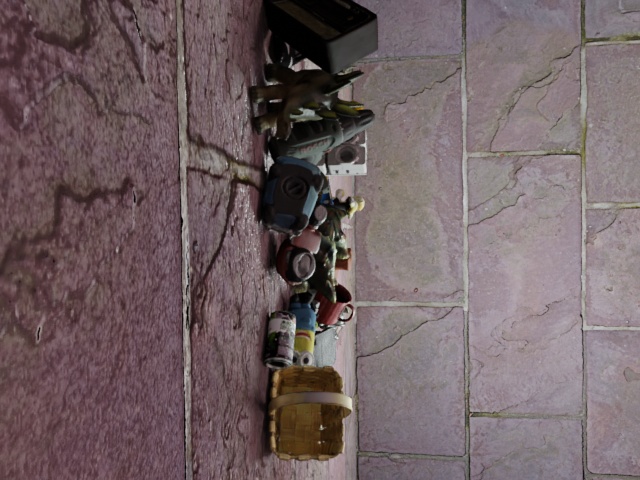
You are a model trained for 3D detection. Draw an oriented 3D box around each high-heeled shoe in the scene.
[{"bbox_3d":[-0.021,-0.435,1.195,0.249,0.145,0.086,-83,168,-54],"label":"high-heeled shoe"}]

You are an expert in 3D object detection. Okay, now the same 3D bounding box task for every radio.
[{"bbox_3d":[0.003,-0.421,1.047,0.230,0.131,0.073,47,-21,33],"label":"radio"}]

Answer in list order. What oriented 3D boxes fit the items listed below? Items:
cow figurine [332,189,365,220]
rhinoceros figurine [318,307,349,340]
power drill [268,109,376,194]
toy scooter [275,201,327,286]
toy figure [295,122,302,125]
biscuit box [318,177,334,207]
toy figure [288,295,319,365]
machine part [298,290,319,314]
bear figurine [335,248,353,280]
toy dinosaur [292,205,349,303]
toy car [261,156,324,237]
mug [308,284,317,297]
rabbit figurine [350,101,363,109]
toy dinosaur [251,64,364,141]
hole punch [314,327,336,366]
[{"bbox_3d":[0.047,-0.100,1.573,0.098,0.167,0.068,-81,173,-56],"label":"cow figurine"},{"bbox_3d":[0.025,0.219,1.622,0.073,0.112,0.190,41,-27,62],"label":"rhinoceros figurine"},{"bbox_3d":[0.000,-0.180,1.152,0.086,0.232,0.207,64,-21,20],"label":"power drill"},{"bbox_3d":[-0.053,0.005,1.129,0.135,0.075,0.184,0,-110,55],"label":"toy scooter"},{"bbox_3d":[-0.032,-0.313,1.379,0.058,0.064,0.154,14,-69,55],"label":"toy figure"},{"bbox_3d":[-0.011,-0.180,1.438,0.063,0.059,0.202,27,52,-79],"label":"biscuit box"},{"bbox_3d":[-0.046,0.216,1.196,0.089,0.082,0.180,71,17,-60],"label":"toy figure"},{"bbox_3d":[-0.030,0.166,1.312,0.139,0.039,0.084,-119,-142,-70],"label":"machine part"},{"bbox_3d":[0.049,0.137,1.727,0.120,0.132,0.195,-64,146,-70],"label":"bear figurine"},{"bbox_3d":[0.004,-0.007,1.318,0.405,0.131,0.192,-76,168,-45],"label":"toy dinosaur"},{"bbox_3d":[-0.060,-0.075,1.057,0.103,0.109,0.161,118,-15,-69],"label":"toy car"},{"bbox_3d":[-0.016,0.100,1.429,0.107,0.081,0.109,58,36,-58],"label":"mug"},{"bbox_3d":[0.042,-0.353,1.556,0.162,0.173,0.122,58,28,-67],"label":"rabbit figurine"},{"bbox_3d":[-0.012,-0.291,1.067,0.471,0.199,0.104,-75,166,-57],"label":"toy dinosaur"},{"bbox_3d":[-0.029,0.273,1.353,0.116,0.092,0.142,-18,115,-47],"label":"hole punch"}]
